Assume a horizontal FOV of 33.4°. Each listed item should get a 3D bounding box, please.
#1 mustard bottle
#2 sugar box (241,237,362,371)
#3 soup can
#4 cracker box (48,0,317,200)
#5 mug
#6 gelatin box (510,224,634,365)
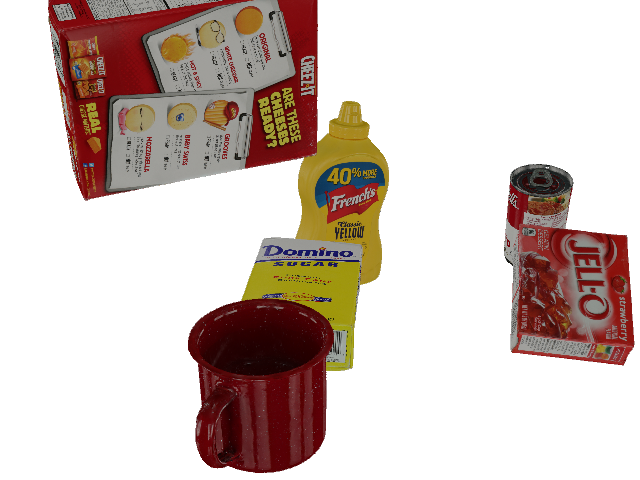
[{"bbox_3d":[0.023,-0.049,1.103,0.096,0.192,0.058,-3,21,-23],"label":"mustard bottle"},{"bbox_3d":[-0.015,0.047,0.888,0.093,0.048,0.176,4,23,2],"label":"sugar box"},{"bbox_3d":[0.241,-0.025,1.185,0.068,0.102,0.068,-1,33,0],"label":"soup can"},{"bbox_3d":[-0.113,-0.136,0.909,0.213,0.164,0.072,-13,40,-16],"label":"cracker box"},{"bbox_3d":[-0.042,0.101,0.686,0.093,0.081,0.117,12,31,23],"label":"mug"},{"bbox_3d":[0.163,0.034,0.696,0.073,0.089,0.030,7,-36,4],"label":"gelatin box"}]
